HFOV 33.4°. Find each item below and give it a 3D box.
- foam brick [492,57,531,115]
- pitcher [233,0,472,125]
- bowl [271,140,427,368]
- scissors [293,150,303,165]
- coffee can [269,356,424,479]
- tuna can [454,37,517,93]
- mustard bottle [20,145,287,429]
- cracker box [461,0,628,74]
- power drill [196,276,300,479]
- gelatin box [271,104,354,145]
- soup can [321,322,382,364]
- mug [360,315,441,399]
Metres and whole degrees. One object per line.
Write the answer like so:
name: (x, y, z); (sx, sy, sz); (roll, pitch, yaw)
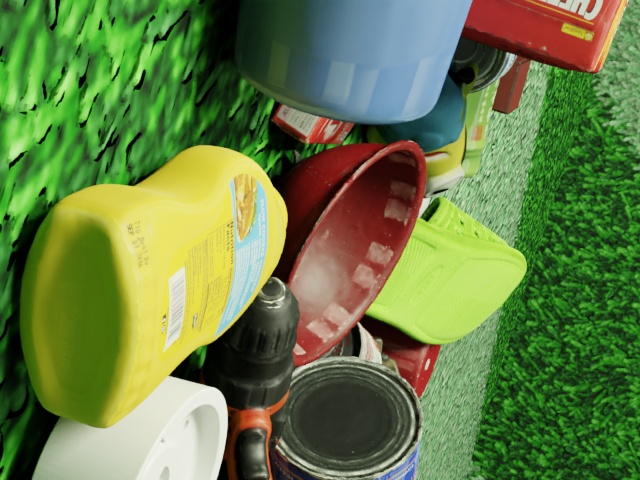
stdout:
foam brick: (0.152, -0.156, 1.005); (0.052, 0.078, 0.051); (-34, 140, -62)
pitcher: (0.027, -0.179, 0.489); (0.145, 0.149, 0.243); (-124, -139, -55)
bowl: (0.002, -0.001, 0.678); (0.162, 0.055, 0.162); (-46, 155, -30)
scissors: (-0.005, 0.001, 0.764); (0.201, 0.016, 0.096); (25, 83, -74)
coffee can: (0.015, 0.164, 0.726); (0.102, 0.103, 0.140); (-56, 156, -44)
tuna can: (0.117, -0.163, 0.868); (0.033, 0.086, 0.086); (-40, 144, -58)
mustard bottle: (-0.062, 0.006, 0.502); (0.191, 0.058, 0.096); (-37, 137, -63)
cracker box: (0.108, -0.160, 0.671); (0.213, 0.164, 0.072); (-27, 138, -73)
power drill: (-0.032, 0.137, 0.576); (0.185, 0.057, 0.187); (105, -20, -44)
gelatin box: (0.014, -0.101, 0.653); (0.089, 0.030, 0.073); (-59, 168, 13)
soup can: (0.007, 0.086, 0.801); (0.102, 0.068, 0.068); (52, 58, -71)
mug: (0.064, 0.087, 0.968); (0.093, 0.081, 0.117); (-41, 145, -61)
